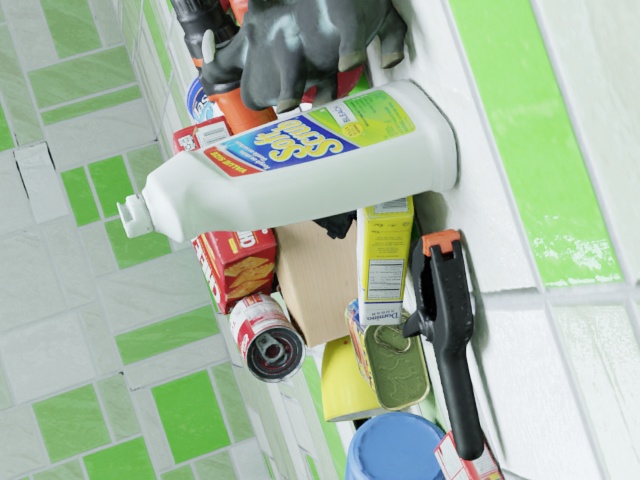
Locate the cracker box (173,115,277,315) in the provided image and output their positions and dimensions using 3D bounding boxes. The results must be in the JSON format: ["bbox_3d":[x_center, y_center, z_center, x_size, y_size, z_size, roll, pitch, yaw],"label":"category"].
[{"bbox_3d":[-0.112,-0.021,1.231,0.214,0.072,0.164,105,143,-70],"label":"cracker box"}]

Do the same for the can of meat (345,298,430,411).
[{"bbox_3d":[0.068,0.113,1.104,0.084,0.057,0.102,-134,28,-70],"label":"can of meat"}]

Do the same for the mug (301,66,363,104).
[{"bbox_3d":[-0.017,-0.174,0.960,0.117,0.093,0.082,54,170,-22],"label":"mug"}]

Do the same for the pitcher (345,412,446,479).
[{"bbox_3d":[0.091,0.300,1.147,0.243,0.149,0.145,89,176,-46],"label":"pitcher"}]

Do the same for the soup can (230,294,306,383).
[{"bbox_3d":[-0.061,0.109,1.211,0.102,0.068,0.068,-129,24,-65],"label":"soup can"}]

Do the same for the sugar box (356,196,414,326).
[{"bbox_3d":[0.056,-0.006,0.953,0.176,0.048,0.093,85,-177,-56],"label":"sugar box"}]

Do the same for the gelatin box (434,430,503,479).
[{"bbox_3d":[0.140,0.215,0.992,0.089,0.030,0.073,99,149,-66],"label":"gelatin box"}]

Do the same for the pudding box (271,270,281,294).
[{"bbox_3d":[-0.026,0.022,1.307,0.113,0.090,0.039,99,152,-64],"label":"pudding box"}]

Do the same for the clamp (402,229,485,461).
[{"bbox_3d":[0.101,0.067,0.926,0.165,0.036,0.210,-117,15,-52],"label":"clamp"}]

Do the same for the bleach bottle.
[{"bbox_3d":[-0.029,-0.048,0.819,0.103,0.250,0.068,-121,17,-46],"label":"bleach bottle"}]

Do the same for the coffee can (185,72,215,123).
[{"bbox_3d":[-0.106,-0.152,1.381,0.103,0.102,0.140,84,163,-47],"label":"coffee can"}]

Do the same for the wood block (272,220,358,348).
[{"bbox_3d":[-0.008,0.001,1.193,0.090,0.090,0.206,-140,33,-71],"label":"wood block"}]

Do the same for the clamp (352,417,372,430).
[{"bbox_3d":[0.070,0.278,1.380,0.171,0.039,0.120,91,159,-59],"label":"clamp"}]

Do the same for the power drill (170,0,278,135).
[{"bbox_3d":[-0.083,-0.210,1.059,0.187,0.057,0.184,-75,-32,-51],"label":"power drill"}]

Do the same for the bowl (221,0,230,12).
[{"bbox_3d":[-0.157,-0.354,1.424,0.162,0.055,0.162,162,90,-78],"label":"bowl"}]
